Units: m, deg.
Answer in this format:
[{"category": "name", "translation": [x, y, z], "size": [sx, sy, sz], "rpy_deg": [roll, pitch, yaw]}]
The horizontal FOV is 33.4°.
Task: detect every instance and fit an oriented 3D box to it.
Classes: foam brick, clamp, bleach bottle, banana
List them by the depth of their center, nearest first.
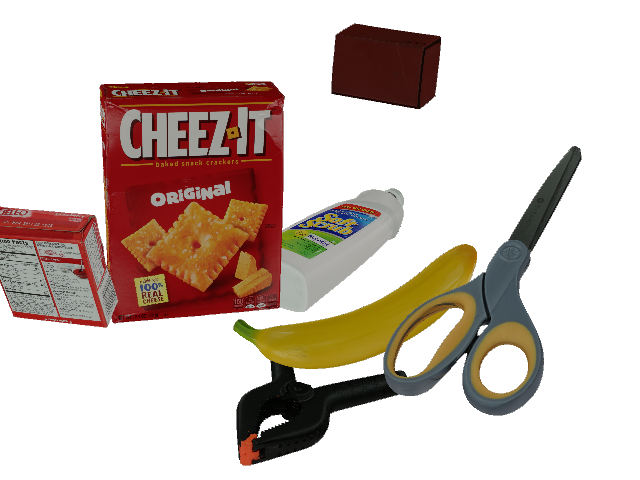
[{"category": "banana", "translation": [0.036, 0.055, 0.800], "size": [0.197, 0.070, 0.037], "rpy_deg": [-17, -33, -8]}, {"category": "foam brick", "translation": [0.054, -0.144, 0.877], "size": [0.078, 0.051, 0.052], "rpy_deg": [13, 25, 18]}, {"category": "clamp", "translation": [-0.013, 0.165, 1.089], "size": [0.165, 0.036, 0.209], "rpy_deg": [12, 28, 18]}, {"category": "bleach bottle", "translation": [0.018, -0.005, 1.298], "size": [0.103, 0.068, 0.250], "rpy_deg": [20, 37, 29]}]

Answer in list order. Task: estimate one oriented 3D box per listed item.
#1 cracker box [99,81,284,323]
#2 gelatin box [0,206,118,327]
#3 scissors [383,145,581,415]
[{"category": "cracker box", "translation": [-0.119, -0.036, 0.996], "size": [0.164, 0.214, 0.072], "rpy_deg": [-3, 20, -15]}, {"category": "gelatin box", "translation": [-0.186, 0.018, 0.743], "size": [0.073, 0.089, 0.030], "rpy_deg": [5, 44, 11]}, {"category": "scissors", "translation": [0.121, 0.024, 0.613], "size": [0.201, 0.016, 0.096], "rpy_deg": [-41, 50, -18]}]
